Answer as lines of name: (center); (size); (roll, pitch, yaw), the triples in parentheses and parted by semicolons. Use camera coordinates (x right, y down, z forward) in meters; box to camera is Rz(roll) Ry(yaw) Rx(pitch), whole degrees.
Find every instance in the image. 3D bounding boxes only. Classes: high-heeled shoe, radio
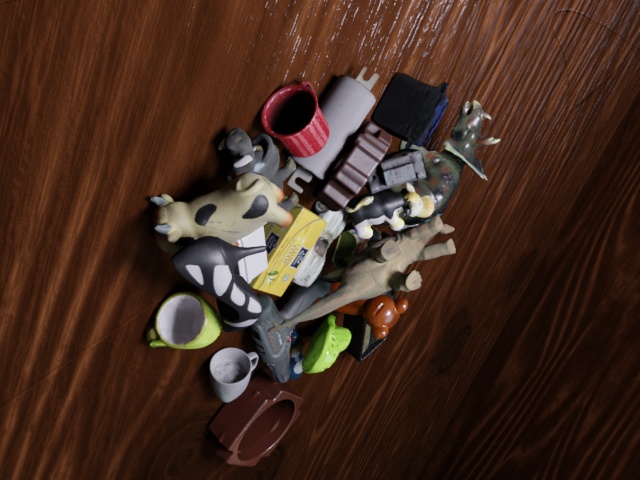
high-heeled shoe: (-0.163, 0.084, 0.802); (0.145, 0.086, 0.248); (-13, 143, -33)
radio: (0.132, 0.201, 1.424); (0.131, 0.073, 0.229); (-30, 140, -35)

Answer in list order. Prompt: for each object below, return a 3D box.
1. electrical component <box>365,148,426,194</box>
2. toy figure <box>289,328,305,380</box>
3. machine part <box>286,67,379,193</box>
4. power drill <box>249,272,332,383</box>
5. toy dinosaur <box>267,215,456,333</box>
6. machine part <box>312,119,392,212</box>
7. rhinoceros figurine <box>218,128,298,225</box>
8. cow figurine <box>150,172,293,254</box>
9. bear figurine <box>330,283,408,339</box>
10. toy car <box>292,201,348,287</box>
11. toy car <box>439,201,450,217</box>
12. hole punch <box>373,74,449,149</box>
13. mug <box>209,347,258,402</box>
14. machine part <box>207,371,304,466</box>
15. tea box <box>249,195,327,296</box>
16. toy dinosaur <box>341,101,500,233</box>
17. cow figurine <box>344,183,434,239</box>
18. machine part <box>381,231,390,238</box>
electrical component: (0.138, -0.135, 1.043); (0.115, 0.134, 0.058); (-18, 104, 1)
toy figure: (-0.064, 0.257, 1.235); (0.064, 0.058, 0.154); (-74, 168, -50)
machine part: (0.018, -0.190, 0.919); (0.243, 0.079, 0.079); (-56, 148, 2)
power drill: (-0.055, 0.170, 1.132); (0.207, 0.086, 0.231); (-39, 133, -18)
toy dinosaur: (0.108, 0.060, 1.054); (0.471, 0.199, 0.105); (-26, 92, -37)
machine part: (0.053, -0.130, 0.956); (0.179, 0.056, 0.179); (-53, -170, 13)
rhinoceros figurine: (-0.100, -0.103, 0.851); (0.112, 0.073, 0.190); (-31, 147, -12)
cow figurine: (-0.154, -0.034, 0.773); (0.195, 0.085, 0.127); (-25, 146, 14)
bear figurine: (0.112, 0.145, 1.233); (0.120, 0.196, 0.131); (-55, 149, -5)
toy car: (-0.002, -0.003, 1.063); (0.201, 0.056, 0.073); (-60, 148, -7)
toy car: (0.248, -0.082, 1.300); (0.103, 0.109, 0.161); (-36, 155, -57)
hole punch: (0.184, -0.248, 1.058); (0.142, 0.116, 0.092); (-58, 156, 5)
mug: (-0.175, 0.272, 1.085); (0.109, 0.081, 0.107); (-34, 154, -39)
machine part: (-0.147, 0.410, 1.233); (0.201, 0.087, 0.200); (-51, 147, -5)
tea box: (-0.073, 0.012, 0.988); (0.169, 0.068, 0.098); (-59, 147, 3)
toy dinosaur: (0.220, -0.112, 1.149); (0.405, 0.192, 0.131); (-51, 146, -10)
cow figurine: (0.136, -0.067, 1.050); (0.167, 0.068, 0.098); (-16, 147, 11)
machine part: (0.155, 0.021, 1.283); (0.139, 0.039, 0.084); (-4, 106, -76)
